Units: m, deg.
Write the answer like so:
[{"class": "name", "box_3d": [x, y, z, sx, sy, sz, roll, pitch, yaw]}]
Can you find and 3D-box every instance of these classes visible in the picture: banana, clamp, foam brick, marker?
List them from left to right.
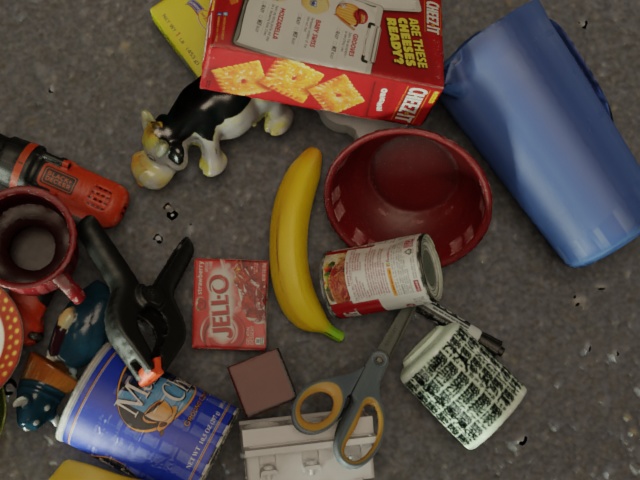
[{"class": "clamp", "box_3d": [-0.157, 0.055, 1.000, 0.120, 0.039, 0.171, 1, 60, -35]}, {"class": "foam brick", "box_3d": [-0.054, 0.136, 1.016, 0.053, 0.078, 0.051, -22, 83, -5]}, {"class": "banana", "box_3d": [-0.020, 0.005, 1.051, 0.069, 0.037, 0.198, -1, 84, -43]}, {"class": "marker", "box_3d": [0.129, 0.081, 1.056, 0.121, 0.020, 0.020, 31, 83, 3]}]

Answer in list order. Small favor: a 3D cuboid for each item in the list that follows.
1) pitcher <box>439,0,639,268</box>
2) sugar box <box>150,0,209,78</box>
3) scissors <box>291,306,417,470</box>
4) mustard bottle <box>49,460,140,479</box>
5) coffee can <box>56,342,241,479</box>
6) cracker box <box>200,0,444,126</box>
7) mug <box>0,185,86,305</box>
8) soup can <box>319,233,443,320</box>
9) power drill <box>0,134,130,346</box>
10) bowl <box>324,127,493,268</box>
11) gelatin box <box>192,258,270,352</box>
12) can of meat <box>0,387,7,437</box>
[{"class": "pitcher", "box_3d": [0.226, -0.103, 1.035, 0.149, 0.145, 0.243, -34, 89, 7]}, {"class": "sugar box", "box_3d": [-0.073, -0.240, 1.078, 0.176, 0.048, 0.093, -36, 85, -4]}, {"class": "scissors", "box_3d": [0.034, 0.115, 0.998, 0.096, 0.016, 0.201, 16, 58, -1]}, {"class": "mustard bottle", "box_3d": [-0.152, 0.254, 0.952, 0.192, 0.096, 0.058, 5, 39, 32]}, {"class": "coffee can", "box_3d": [-0.159, 0.172, 0.996, 0.140, 0.103, 0.103, 27, 83, 2]}, {"class": "cracker box", "box_3d": [0.003, -0.203, 0.995, 0.213, 0.072, 0.164, 9, 59, -11]}, {"class": "mug", "box_3d": [-0.255, 0.014, 0.966, 0.117, 0.081, 0.093, 42, 77, 4]}, {"class": "soup can", "box_3d": [0.059, 0.035, 1.017, 0.102, 0.068, 0.068, -12, 83, 21]}, {"class": "power drill", "box_3d": [-0.302, -0.004, 1.037, 0.184, 0.057, 0.187, 23, 83, 1]}, {"class": "bowl", "box_3d": [0.087, -0.049, 1.030, 0.162, 0.055, 0.162, 6, 126, 9]}, {"class": "gelatin box", "box_3d": [-0.088, 0.064, 1.047, 0.073, 0.030, 0.089, 2, 82, -1]}, {"class": "can of meat", "box_3d": [-0.344, 0.169, 0.994, 0.084, 0.102, 0.057, -1, 116, -4]}]
